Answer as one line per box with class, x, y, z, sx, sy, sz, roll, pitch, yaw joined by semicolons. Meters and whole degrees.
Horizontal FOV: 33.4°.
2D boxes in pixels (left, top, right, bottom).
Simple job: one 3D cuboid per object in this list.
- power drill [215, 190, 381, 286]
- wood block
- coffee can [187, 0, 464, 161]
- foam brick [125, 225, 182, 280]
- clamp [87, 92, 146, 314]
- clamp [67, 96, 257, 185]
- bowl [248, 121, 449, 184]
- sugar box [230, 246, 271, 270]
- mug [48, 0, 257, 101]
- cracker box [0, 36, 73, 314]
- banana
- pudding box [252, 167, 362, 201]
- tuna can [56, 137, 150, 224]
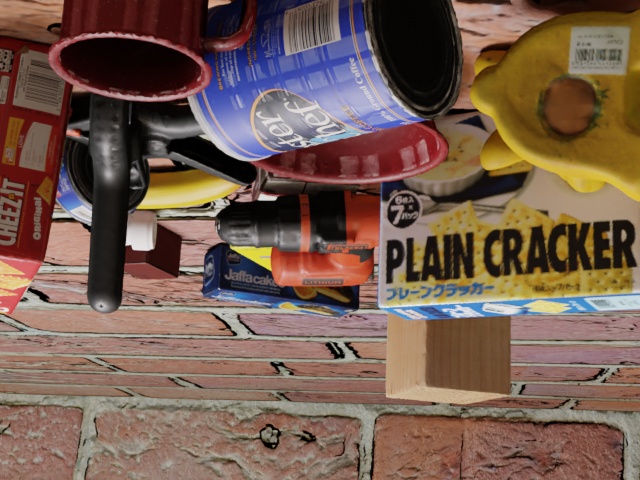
power drill;-0.007;0.001;1.013;0.184;0.057;0.188;0;168;-5
wood block;0.122;0.047;1.020;0.090;0.206;0.091;8;164;-20
coffee can;0.001;-0.110;0.651;0.141;0.103;0.102;-9;161;37
foam brick;-0.204;0.013;1.252;0.053;0.051;0.078;-2;164;21
clamp;-0.148;-0.075;0.780;0.036;0.164;0.210;4;122;-5
clamp;-0.126;-0.085;0.884;0.171;0.039;0.120;6;149;6
bowl;0.017;-0.093;0.807;0.162;0.055;0.162;3;165;0
sugar box;-0.026;0.009;1.215;0.093;0.048;0.176;-3;163;20
mug;-0.094;-0.135;0.615;0.117;0.081;0.093;0;165;10
cracker box;-0.252;-0.041;0.838;0.072;0.164;0.214;10;163;-20
banana;-0.169;-0.052;1.028;0.198;0.037;0.069;2;167;1
pudding box;-0.013;-0.055;0.988;0.090;0.039;0.114;3;168;-9
tuna can;-0.189;-0.058;0.914;0.086;0.086;0.034;16;158;-40
